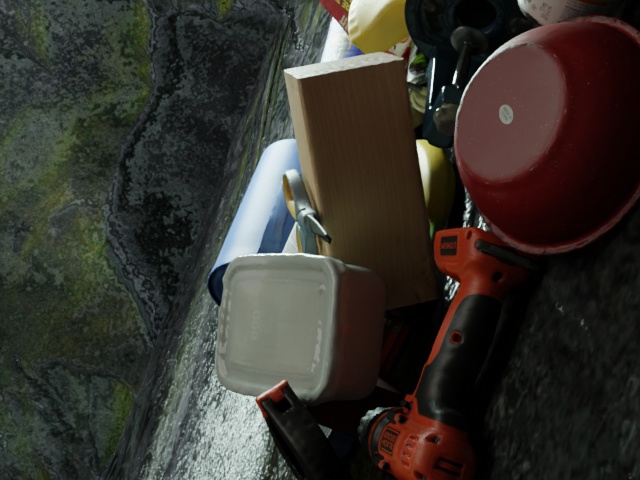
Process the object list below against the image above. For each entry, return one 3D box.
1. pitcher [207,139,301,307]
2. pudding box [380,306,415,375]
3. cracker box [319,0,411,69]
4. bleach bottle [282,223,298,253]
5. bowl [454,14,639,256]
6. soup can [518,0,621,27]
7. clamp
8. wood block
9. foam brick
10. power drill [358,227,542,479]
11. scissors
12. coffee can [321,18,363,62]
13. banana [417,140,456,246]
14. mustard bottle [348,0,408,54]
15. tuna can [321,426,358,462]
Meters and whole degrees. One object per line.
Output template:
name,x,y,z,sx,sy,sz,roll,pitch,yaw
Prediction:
pitcher,-0.050,-0.022,1.393,0.149,0.145,0.242,-18,40,35
pudding box,0.045,0.086,0.997,0.113,0.039,0.090,-104,38,-69
cracker box,0.096,-0.313,1.185,0.071,0.164,0.214,-19,-27,-40
bleach bottle,-0.010,0.029,1.091,0.251,0.068,0.103,-61,23,12
bowl,0.138,-0.074,0.679,0.162,0.055,0.162,-22,62,47
soup can,0.182,-0.194,0.714,0.068,0.068,0.102,-81,8,-46
clamp,0.004,0.187,0.799,0.039,0.171,0.120,-27,-8,-23
wood block,0.035,-0.049,0.915,0.090,0.090,0.206,-126,25,-73
foam brick,0.023,0.135,0.920,0.053,0.078,0.051,-123,57,-75
power drill,0.088,0.087,0.779,0.185,0.057,0.187,174,115,-77
scissors,-0.006,0.001,0.879,0.202,0.016,0.096,-116,15,-65
coffee can,0.050,-0.211,1.331,0.103,0.102,0.140,128,160,-54
banana,0.098,-0.062,1.024,0.198,0.037,0.070,-99,33,-67
mustard bottle,0.109,-0.261,1.067,0.192,0.058,0.096,-25,37,48
tuna can,0.002,0.170,0.996,0.086,0.033,0.086,-38,38,36
